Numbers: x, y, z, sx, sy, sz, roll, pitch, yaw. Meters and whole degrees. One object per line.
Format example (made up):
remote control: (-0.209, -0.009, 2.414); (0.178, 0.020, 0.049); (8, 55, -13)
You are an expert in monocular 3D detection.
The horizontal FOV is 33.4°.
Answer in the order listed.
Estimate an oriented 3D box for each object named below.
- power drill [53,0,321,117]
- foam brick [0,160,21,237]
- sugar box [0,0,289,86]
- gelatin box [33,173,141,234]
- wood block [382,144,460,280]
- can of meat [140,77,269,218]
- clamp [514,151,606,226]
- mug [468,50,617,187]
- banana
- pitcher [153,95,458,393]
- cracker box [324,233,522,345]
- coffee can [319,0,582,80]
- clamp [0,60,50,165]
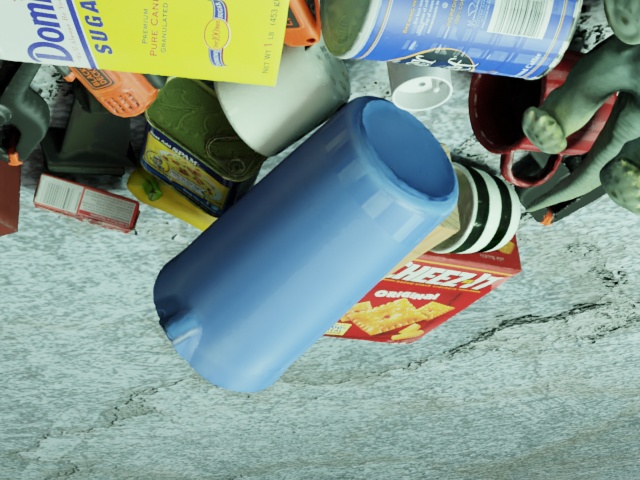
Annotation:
power drill: (-0.105, -0.162, 0.706); (0.188, 0.057, 0.184); (-12, 151, 17)
foam brick: (-0.286, -0.045, 0.886); (0.053, 0.078, 0.051); (-14, 154, 20)
sugar box: (-0.108, -0.144, 0.639); (0.176, 0.048, 0.093); (2, 145, -7)
gelatin box: (-0.204, -0.030, 0.936); (0.089, 0.030, 0.073); (17, 175, -12)
wood block: (0.028, -0.013, 1.004); (0.090, 0.090, 0.207); (13, 149, -32)
can of meat: (-0.094, -0.071, 0.854); (0.102, 0.057, 0.084); (36, 153, 3)
clamp: (0.246, -0.070, 0.989); (0.164, 0.036, 0.210); (-6, 157, -1)
mug: (0.174, -0.098, 0.837); (0.081, 0.117, 0.093); (3, -168, -29)
banana: (-0.119, -0.030, 0.969); (0.037, 0.070, 0.197); (-44, 153, 11)
pitcher: (-0.005, 0.001, 0.826); (0.144, 0.149, 0.243); (31, 127, -24)
cracker box: (0.086, 0.042, 1.150); (0.164, 0.072, 0.214); (8, 151, -28)
coffee can: (0.082, -0.162, 0.689); (0.140, 0.103, 0.103); (3, 153, -19)
clamp: (-0.241, -0.110, 0.805); (0.120, 0.039, 0.171); (-3, 159, 8)
